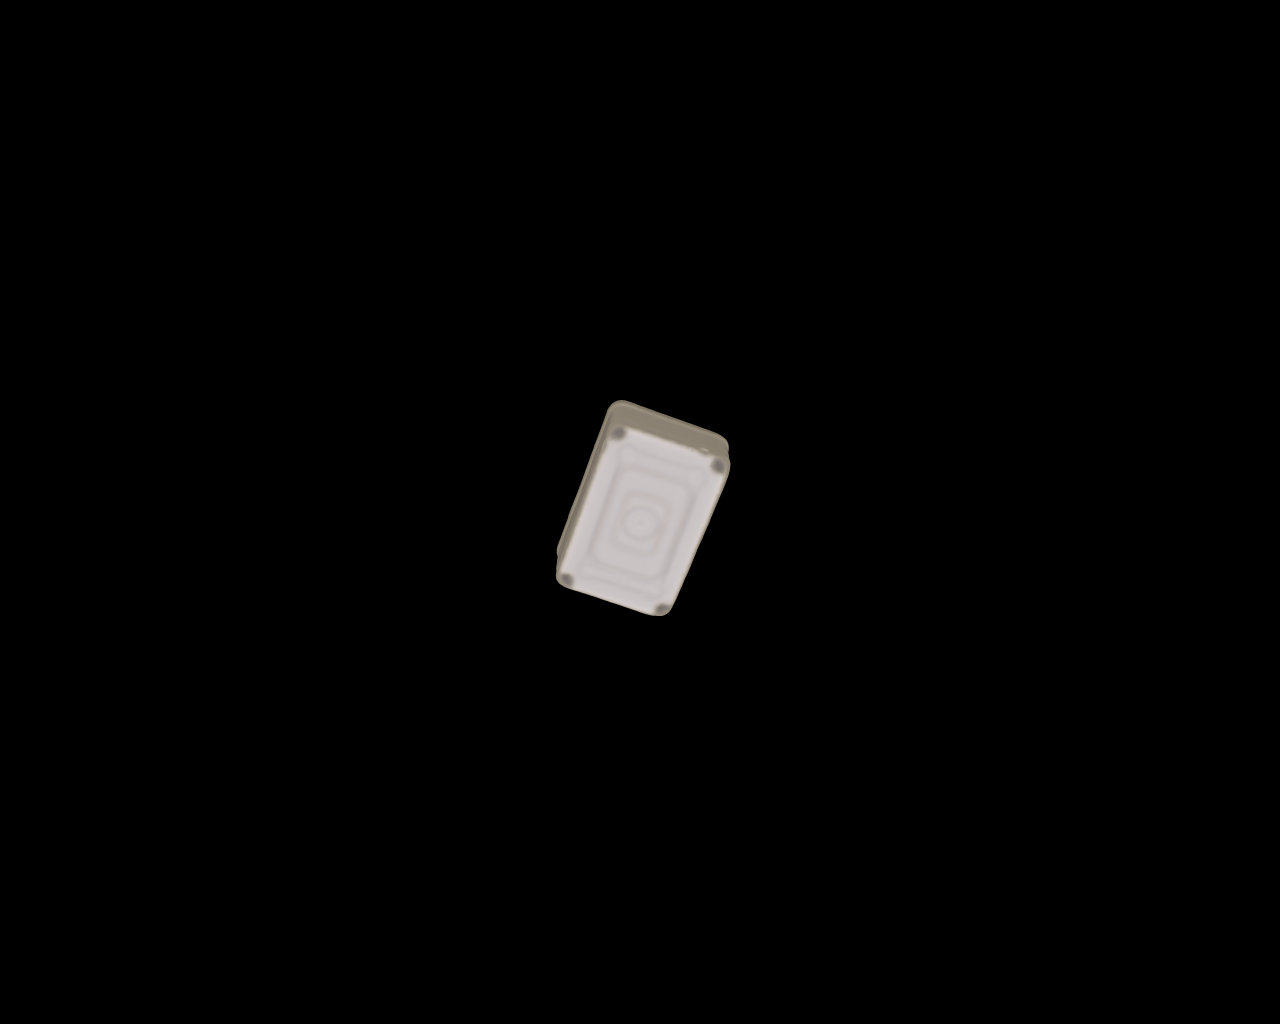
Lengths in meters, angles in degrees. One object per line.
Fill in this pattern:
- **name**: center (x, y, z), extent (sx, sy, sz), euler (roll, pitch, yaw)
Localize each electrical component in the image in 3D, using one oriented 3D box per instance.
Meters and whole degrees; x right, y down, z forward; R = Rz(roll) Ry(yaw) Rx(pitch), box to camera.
- **electrical component**: center (0.001, -0.003, 0.650), extent (0.078, 0.113, 0.057), euler (19, 20, -7)
